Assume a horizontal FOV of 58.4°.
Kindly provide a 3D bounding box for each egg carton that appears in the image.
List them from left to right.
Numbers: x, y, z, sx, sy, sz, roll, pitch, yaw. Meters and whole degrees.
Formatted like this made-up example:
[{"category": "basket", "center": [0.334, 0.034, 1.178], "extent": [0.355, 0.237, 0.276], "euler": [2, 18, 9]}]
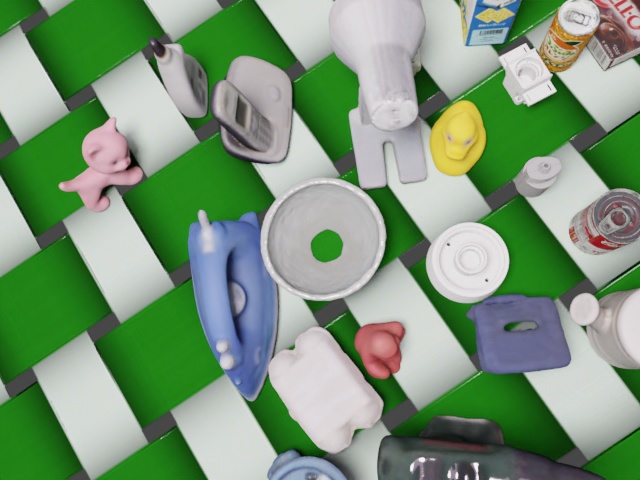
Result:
[{"category": "egg carton", "center": [0.005, 0.197, 0.752], "extent": [0.107, 0.069, 0.150], "euler": [-40, 78, -1]}]

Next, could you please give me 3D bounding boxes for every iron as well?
[{"category": "iron", "center": [-0.120, 0.086, 0.749], "extent": [0.118, 0.141, 0.258], "euler": [-11, 79, 5]}]

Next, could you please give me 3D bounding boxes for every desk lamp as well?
[{"category": "desk lamp", "center": [0.085, -0.193, 0.737], "extent": [0.118, 0.213, 0.203], "euler": [-10, 79, 5]}]

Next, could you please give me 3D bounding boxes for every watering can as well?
[{"category": "watering can", "center": [0.382, 0.103, 0.661], "extent": [0.172, 0.194, 0.101], "euler": [-8, 79, 5]}]

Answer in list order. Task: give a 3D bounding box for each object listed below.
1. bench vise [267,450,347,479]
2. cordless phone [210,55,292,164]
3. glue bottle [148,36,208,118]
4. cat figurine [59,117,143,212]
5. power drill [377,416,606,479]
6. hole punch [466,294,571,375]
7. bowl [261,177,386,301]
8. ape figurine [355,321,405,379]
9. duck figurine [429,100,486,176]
[{"category": "bench vise", "center": [0.016, 0.331, 0.651], "extent": [0.207, 0.220, 0.121], "euler": [23, 84, 10]}, {"category": "cordless phone", "center": [-0.098, -0.192, 0.772], "extent": [0.094, 0.185, 0.147], "euler": [0, 80, 7]}, {"category": "glue bottle", "center": [-0.199, -0.236, 0.798], "extent": [0.037, 0.173, 0.078], "euler": [-2, 80, 7]}, {"category": "cat figurine", "center": [-0.316, -0.109, 0.818], "extent": [0.128, 0.118, 0.067], "euler": [-42, 78, -2]}, {"category": "power drill", "center": [0.181, 0.254, 0.651], "extent": [0.229, 0.208, 0.076], "euler": [2, 80, 7]}, {"category": "hole punch", "center": [0.249, 0.119, 0.727], "extent": [0.108, 0.091, 0.101], "euler": [-7, 79, 6]}, {"category": "bowl", "center": [0.007, 0.003, 0.783], "extent": [0.167, 0.075, 0.167], "euler": [-1, 80, 6]}, {"category": "ape figurine", "center": [0.081, 0.138, 0.742], "extent": [0.076, 0.092, 0.078], "euler": [40, 87, 12]}, {"category": "duck figurine", "center": [0.191, -0.147, 0.782], "extent": [0.077, 0.086, 0.105], "euler": [14, 82, 9]}]
